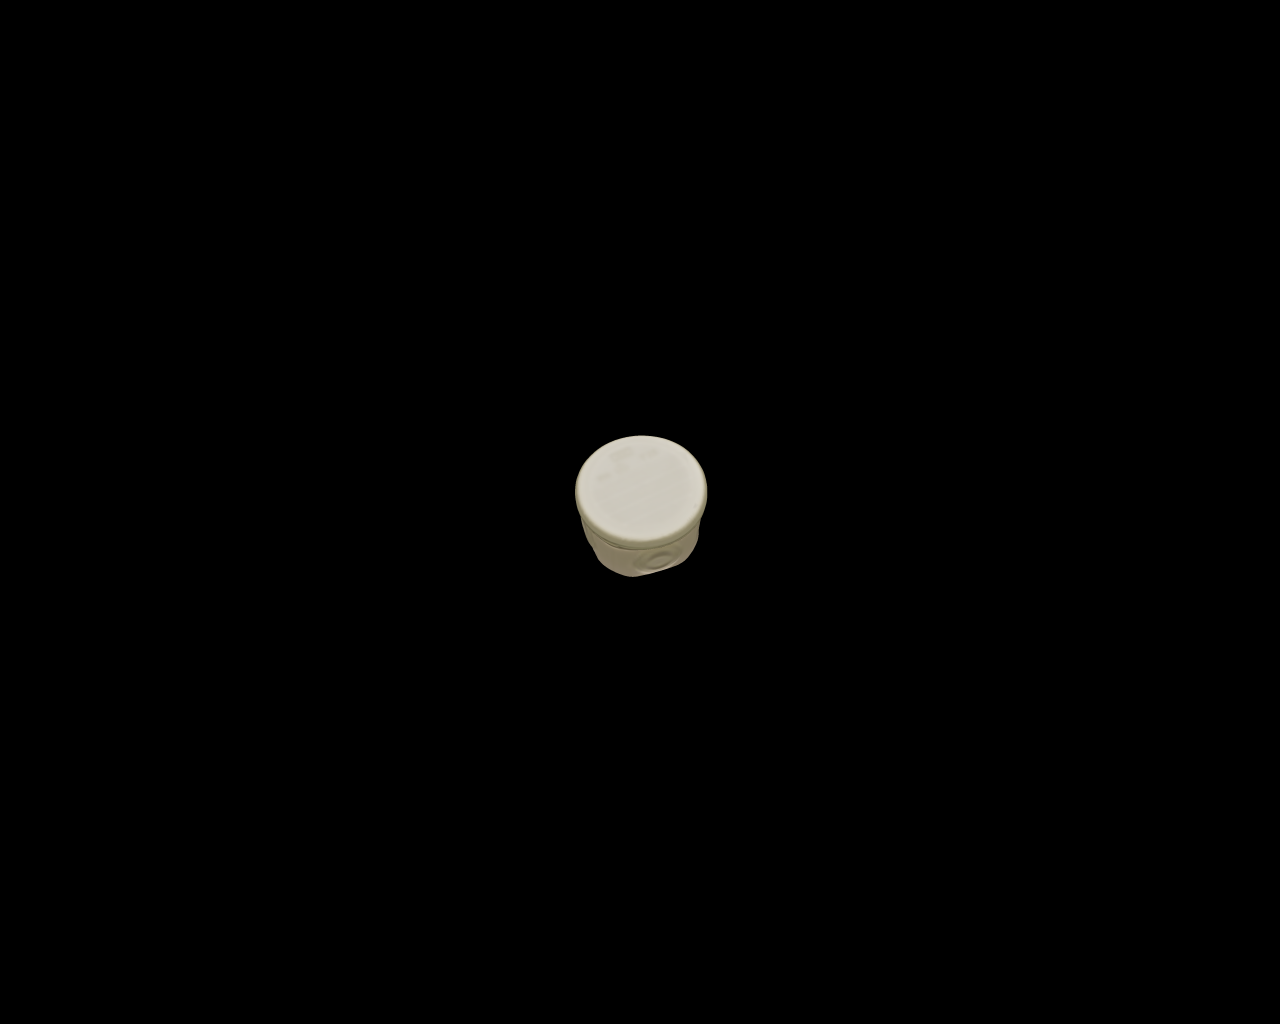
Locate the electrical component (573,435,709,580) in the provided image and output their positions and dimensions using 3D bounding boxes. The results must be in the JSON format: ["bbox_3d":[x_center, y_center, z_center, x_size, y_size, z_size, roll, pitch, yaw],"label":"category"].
[{"bbox_3d":[0.001,-0.003,0.650,0.080,0.080,0.050,0,-33,0],"label":"electrical component"}]
